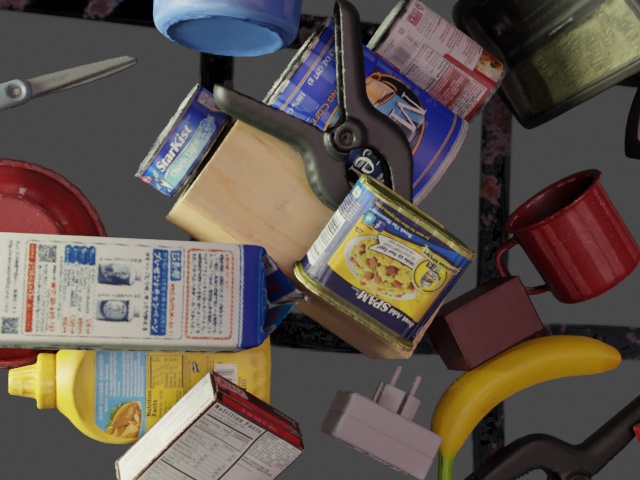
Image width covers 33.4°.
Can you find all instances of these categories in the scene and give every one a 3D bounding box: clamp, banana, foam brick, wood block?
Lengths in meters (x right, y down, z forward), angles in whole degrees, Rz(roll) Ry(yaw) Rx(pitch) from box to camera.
[{"bbox_3d":[0.216,0.220,0.900,0.209,0.036,0.164,-6,86,-19],"label":"clamp"},{"bbox_3d":[0.004,-0.074,0.772,0.120,0.039,0.171,-26,97,1],"label":"clamp"},{"bbox_3d":[0.164,0.122,0.897,0.197,0.037,0.069,-30,109,-14],"label":"banana"},{"bbox_3d":[0.134,0.069,0.883,0.078,0.053,0.051,-26,93,-15],"label":"foam brick"},{"bbox_3d":[-0.005,0.001,0.832,0.206,0.091,0.090,35,76,-9],"label":"wood block"}]

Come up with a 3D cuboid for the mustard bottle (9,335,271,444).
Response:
[{"bbox_3d":[-0.135,0.105,0.805,0.191,0.058,0.096,0,99,-15],"label":"mustard bottle"}]

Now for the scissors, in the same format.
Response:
[{"bbox_3d":[-0.250,-0.125,0.817,0.201,0.016,0.096,-35,94,-15],"label":"scissors"}]

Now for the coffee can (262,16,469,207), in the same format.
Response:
[{"bbox_3d":[0.031,-0.094,0.844,0.140,0.103,0.102,36,77,-9],"label":"coffee can"}]

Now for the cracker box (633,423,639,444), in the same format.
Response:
[{"bbox_3d":[0.395,0.138,0.874,0.213,0.164,0.072,-28,99,-24],"label":"cracker box"}]

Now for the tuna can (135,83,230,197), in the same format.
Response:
[{"bbox_3d":[-0.104,-0.075,0.815,0.033,0.086,0.086,34,78,-12],"label":"tuna can"}]

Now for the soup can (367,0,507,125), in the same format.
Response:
[{"bbox_3d":[0.094,-0.146,0.883,0.102,0.069,0.068,35,78,-9],"label":"soup can"}]

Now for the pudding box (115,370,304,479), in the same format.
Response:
[{"bbox_3d":[-0.081,0.160,0.788,0.090,0.039,0.113,37,106,-28],"label":"pudding box"}]

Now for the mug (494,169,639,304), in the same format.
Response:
[{"bbox_3d":[0.204,0.005,0.896,0.117,0.093,0.081,-32,100,15],"label":"mug"}]

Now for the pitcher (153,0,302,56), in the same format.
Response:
[{"bbox_3d":[-0.073,-0.269,0.803,0.144,0.149,0.243,12,79,-45],"label":"pitcher"}]

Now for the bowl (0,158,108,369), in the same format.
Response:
[{"bbox_3d":[-0.234,0.015,0.789,0.162,0.055,0.162,2,84,-15],"label":"bowl"}]

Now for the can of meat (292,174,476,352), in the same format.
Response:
[{"bbox_3d":[0.046,0.015,0.750,0.102,0.057,0.084,33,100,-13],"label":"can of meat"}]
